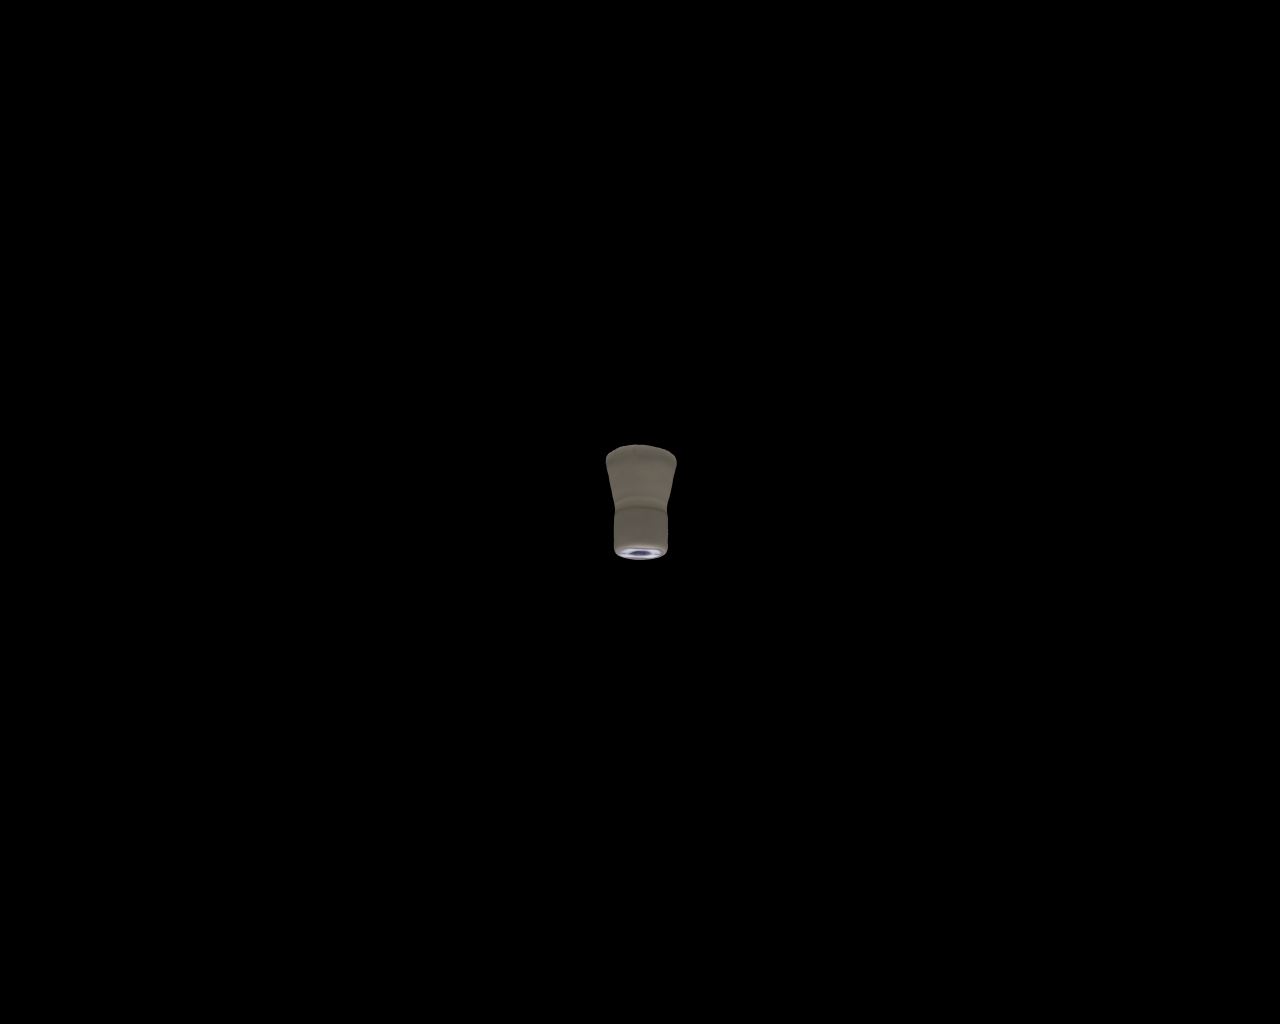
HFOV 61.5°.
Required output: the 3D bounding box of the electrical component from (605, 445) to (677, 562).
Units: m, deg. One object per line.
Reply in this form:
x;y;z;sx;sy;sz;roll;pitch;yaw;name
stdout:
0.001;-0.003;0.650;0.044;0.065;0.044;0;-19;0;electrical component
